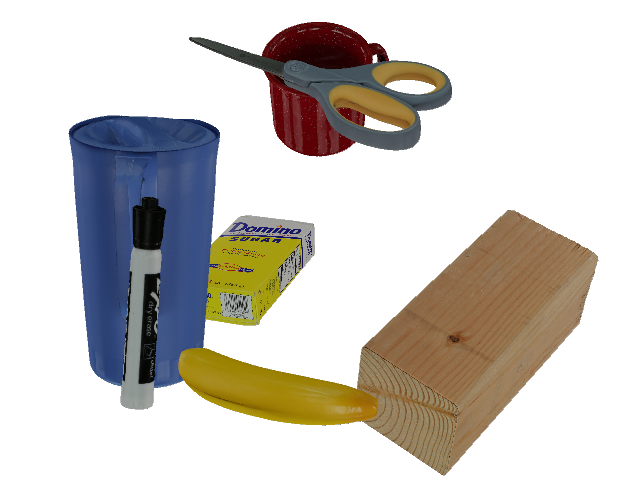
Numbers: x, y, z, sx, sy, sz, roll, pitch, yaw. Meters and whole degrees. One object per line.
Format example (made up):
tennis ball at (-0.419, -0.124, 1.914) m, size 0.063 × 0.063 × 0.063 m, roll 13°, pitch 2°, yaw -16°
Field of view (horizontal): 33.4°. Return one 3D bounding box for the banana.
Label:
banana at (-0.049, 0.111, 0.833) m, size 0.198 × 0.037 × 0.069 m, roll 13°, pitch 22°, yaw 40°

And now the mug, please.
mug at (0.008, -0.133, 0.924) m, size 0.117 × 0.093 × 0.081 m, roll -28°, pitch -34°, yaw -19°

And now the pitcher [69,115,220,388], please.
pitcher at (-0.162, 0.013, 0.979) m, size 0.145 × 0.243 × 0.148 m, roll 20°, pitch 26°, yaw 39°

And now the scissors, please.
scissors at (0.005, -0.116, 0.720) m, size 0.096 × 0.016 × 0.202 m, roll -28°, pitch 46°, yaw -27°

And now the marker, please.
marker at (-0.101, 0.036, 0.606) m, size 0.020 × 0.121 × 0.020 m, roll 5°, pitch 10°, yaw -1°

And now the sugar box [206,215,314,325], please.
sugar box at (-0.077, 0.027, 1.142) m, size 0.093 × 0.048 × 0.176 m, roll 7°, pitch 29°, yaw 17°

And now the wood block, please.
wood block at (0.128, 0.076, 0.864) m, size 0.091 × 0.090 × 0.205 m, roll 31°, pitch 51°, yaw 27°
